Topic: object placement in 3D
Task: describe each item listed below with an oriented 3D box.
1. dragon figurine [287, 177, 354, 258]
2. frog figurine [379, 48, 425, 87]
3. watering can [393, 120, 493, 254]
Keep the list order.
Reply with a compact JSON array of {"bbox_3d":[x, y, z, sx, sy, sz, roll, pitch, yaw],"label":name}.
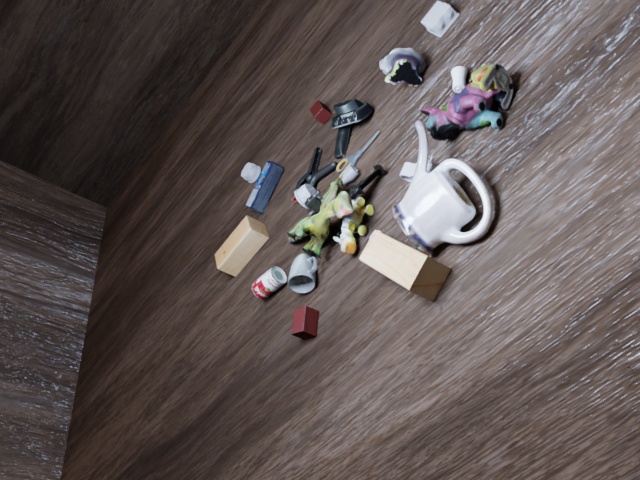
[{"bbox_3d":[0.005,-0.079,1.564,0.244,0.121,0.411,-55,16,-6],"label":"dragon figurine"},{"bbox_3d":[0.256,-0.557,1.617,0.137,0.120,0.163,-11,40,9],"label":"frog figurine"},{"bbox_3d":[0.267,-0.117,1.250,0.221,0.103,0.354,-44,54,21],"label":"watering can"}]
